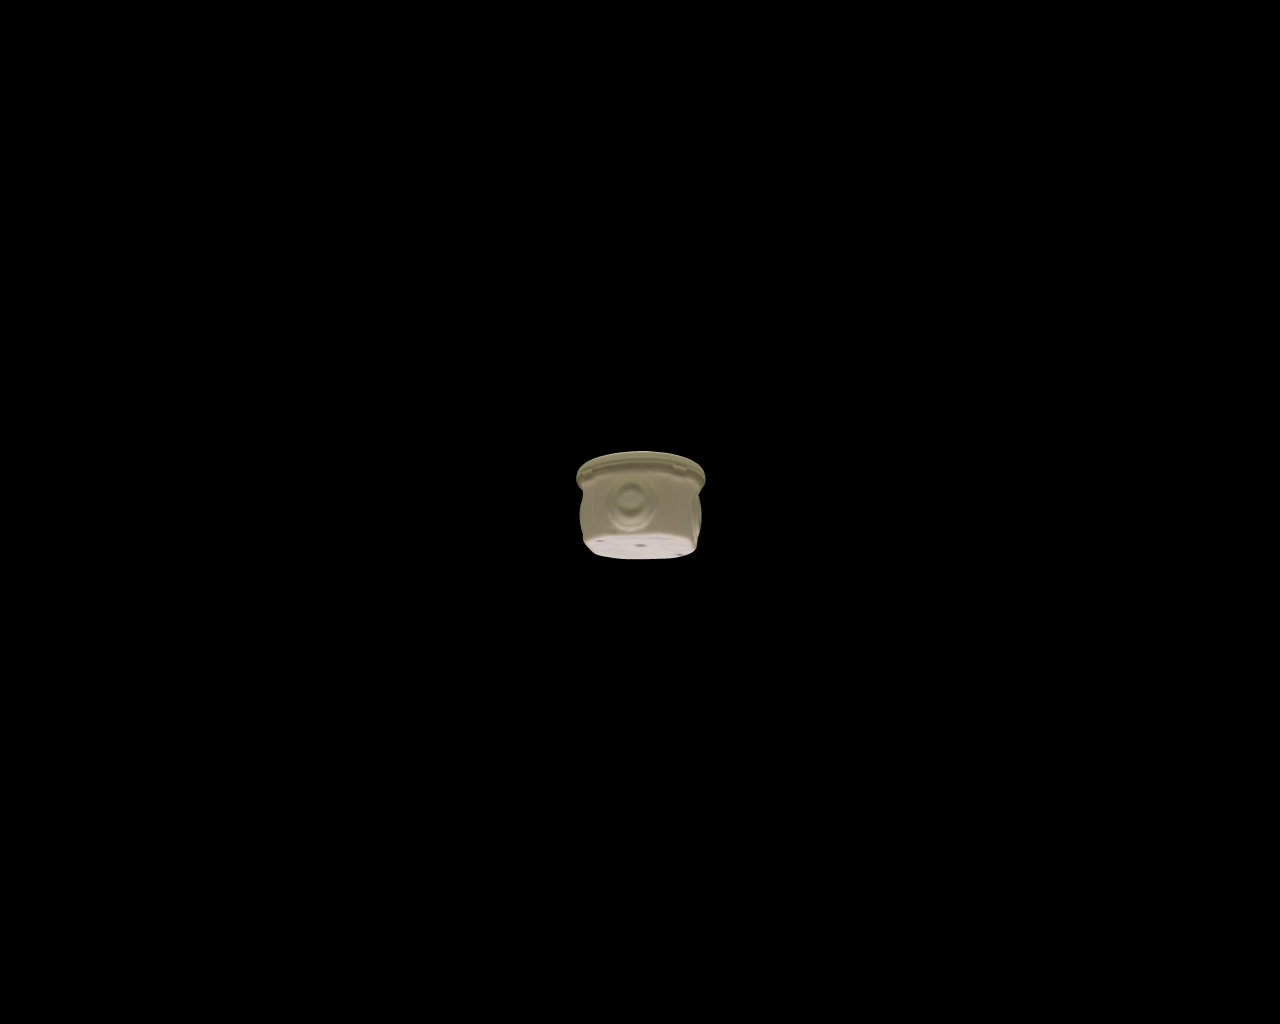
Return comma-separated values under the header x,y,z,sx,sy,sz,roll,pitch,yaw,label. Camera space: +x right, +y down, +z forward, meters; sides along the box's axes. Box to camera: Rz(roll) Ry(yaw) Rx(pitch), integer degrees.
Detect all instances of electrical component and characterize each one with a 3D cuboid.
x,y,z,sx,sy,sz,roll,pitch,yaw,label
0.001,-0.003,0.650,0.080,0.051,0.080,0,-15,0,electrical component
